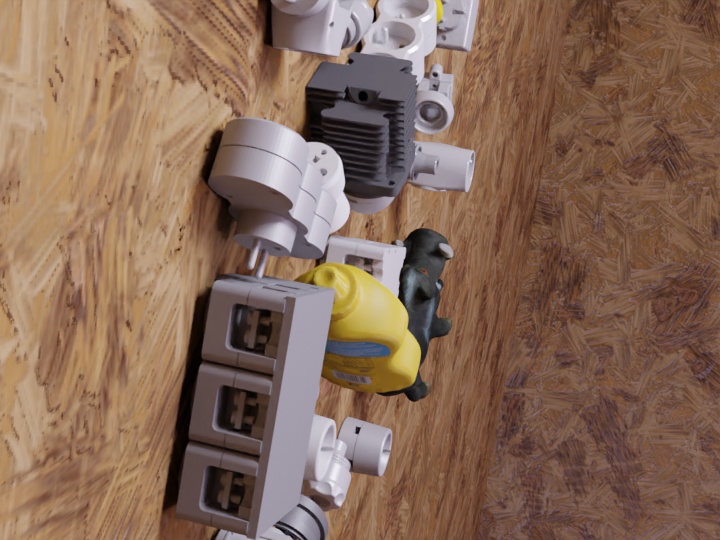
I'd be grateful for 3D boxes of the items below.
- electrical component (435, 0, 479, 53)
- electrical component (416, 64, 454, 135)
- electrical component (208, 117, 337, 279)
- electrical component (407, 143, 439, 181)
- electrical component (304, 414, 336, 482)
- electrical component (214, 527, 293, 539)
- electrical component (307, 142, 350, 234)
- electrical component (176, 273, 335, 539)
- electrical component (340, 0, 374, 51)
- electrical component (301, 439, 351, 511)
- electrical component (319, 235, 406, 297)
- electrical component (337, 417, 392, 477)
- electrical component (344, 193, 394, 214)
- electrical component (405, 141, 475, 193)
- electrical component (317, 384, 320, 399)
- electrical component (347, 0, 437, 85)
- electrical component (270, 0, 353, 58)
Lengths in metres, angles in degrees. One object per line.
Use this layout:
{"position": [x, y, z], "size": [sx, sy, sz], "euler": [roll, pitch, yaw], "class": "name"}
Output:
{"position": [0.090, -0.262, 1.099], "size": [0.077, 0.047, 0.065], "euler": [-18, 118, -75], "class": "electrical component"}
{"position": [0.075, -0.172, 1.119], "size": [0.055, 0.048, 0.066], "euler": [-74, 168, -52], "class": "electrical component"}
{"position": [-0.056, -0.032, 0.668], "size": [0.138, 0.052, 0.073], "euler": [62, 41, -69], "class": "electrical component"}
{"position": [0.042, -0.102, 0.997], "size": [0.043, 0.062, 0.043], "euler": [11, 90, -77], "class": "electrical component"}
{"position": [-0.048, 0.138, 0.850], "size": [0.055, 0.047, 0.055], "euler": [11, 90, -77], "class": "electrical component"}
{"position": [-0.081, 0.221, 0.776], "size": [0.080, 0.051, 0.080], "euler": [11, 90, -77], "class": "electrical component"}
{"position": [-0.032, -0.057, 0.766], "size": [0.055, 0.045, 0.045], "euler": [81, 24, -55], "class": "electrical component"}
{"position": [-0.069, 0.082, 0.689], "size": [0.089, 0.062, 0.150], "euler": [-10, 110, -76], "class": "electrical component"}
{"position": [-0.014, -0.173, 0.768], "size": [0.061, 0.035, 0.035], "euler": [-60, 157, -48], "class": "electrical component"}
{"position": [-0.029, 0.184, 0.980], "size": [0.043, 0.043, 0.062], "euler": [86, 19, -48], "class": "electrical component"}
{"position": [0.000, 0.000, 0.921], "size": [0.089, 0.056, 0.050], "euler": [-6, 107, -76], "class": "electrical component"}
{"position": [0.004, 0.183, 1.105], "size": [0.055, 0.047, 0.055], "euler": [11, 90, -77], "class": "electrical component"}
{"position": [0.004, -0.077, 0.883], "size": [0.047, 0.055, 0.055], "euler": [73, 30, -70], "class": "electrical component"}
{"position": [0.080, -0.110, 1.119], "size": [0.079, 0.077, 0.044], "euler": [-39, 138, -70], "class": "electrical component"}
{"position": [-0.050, 0.089, 0.820], "size": [0.078, 0.040, 0.040], "euler": [-35, 135, -71], "class": "electrical component"}
{"position": [0.028, -0.168, 0.909], "size": [0.073, 0.052, 0.138], "euler": [86, 20, -48], "class": "electrical component"}
{"position": [-0.034, -0.175, 0.666], "size": [0.079, 0.043, 0.077], "euler": [-24, 124, -73], "class": "electrical component"}
